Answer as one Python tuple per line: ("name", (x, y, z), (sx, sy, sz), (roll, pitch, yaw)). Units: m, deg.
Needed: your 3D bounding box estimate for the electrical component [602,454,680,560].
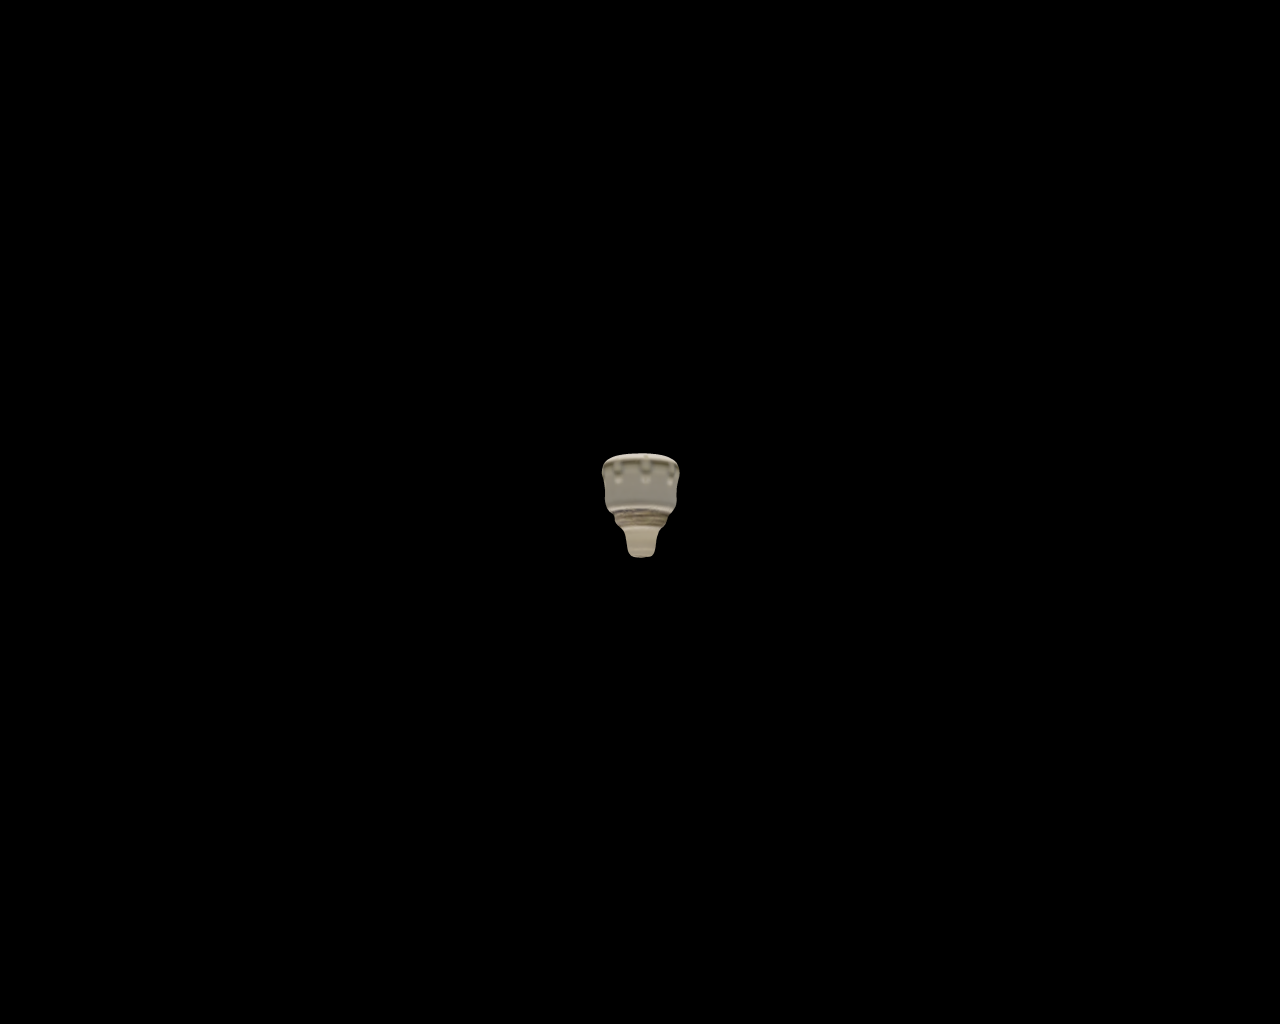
("electrical component", (0.001, -0.003, 0.650), (0.048, 0.062, 0.048), (0, -7, 0))
